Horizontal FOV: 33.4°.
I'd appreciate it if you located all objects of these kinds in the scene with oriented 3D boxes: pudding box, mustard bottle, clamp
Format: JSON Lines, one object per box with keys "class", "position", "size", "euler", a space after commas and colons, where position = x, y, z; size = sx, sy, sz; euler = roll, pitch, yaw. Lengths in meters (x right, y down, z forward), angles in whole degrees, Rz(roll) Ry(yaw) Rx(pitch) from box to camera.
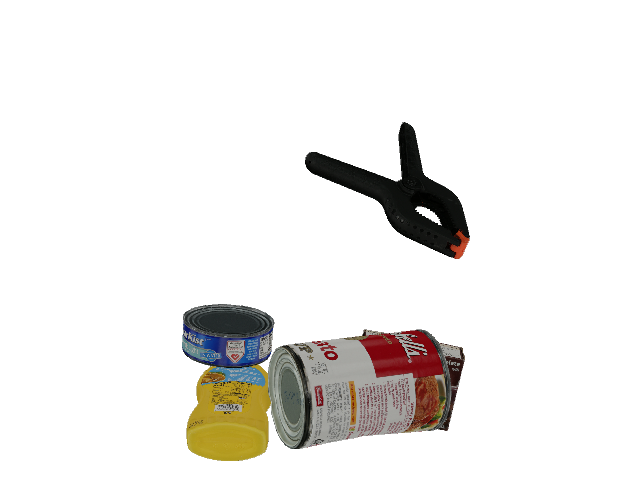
{"class": "pudding box", "position": [0.093, 0.151, 1.159], "size": [0.113, 0.090, 0.039], "euler": [9, 22, -2]}
{"class": "mustard bottle", "position": [-0.108, 0.196, 1.329], "size": [0.096, 0.058, 0.191], "euler": [-1, 25, 2]}
{"class": "clamp", "position": [0.091, -0.055, 1.246], "size": [0.164, 0.036, 0.210], "euler": [-15, 52, -28]}

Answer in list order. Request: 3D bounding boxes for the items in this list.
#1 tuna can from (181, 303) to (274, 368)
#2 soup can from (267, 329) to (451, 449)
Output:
{"class": "tuna can", "position": [-0.087, 0.089, 1.001], "size": [0.086, 0.034, 0.086], "euler": [5, 15, -1]}
{"class": "soup can", "position": [0.024, 0.097, 0.695], "size": [0.102, 0.068, 0.069], "euler": [-4, 2, -23]}
